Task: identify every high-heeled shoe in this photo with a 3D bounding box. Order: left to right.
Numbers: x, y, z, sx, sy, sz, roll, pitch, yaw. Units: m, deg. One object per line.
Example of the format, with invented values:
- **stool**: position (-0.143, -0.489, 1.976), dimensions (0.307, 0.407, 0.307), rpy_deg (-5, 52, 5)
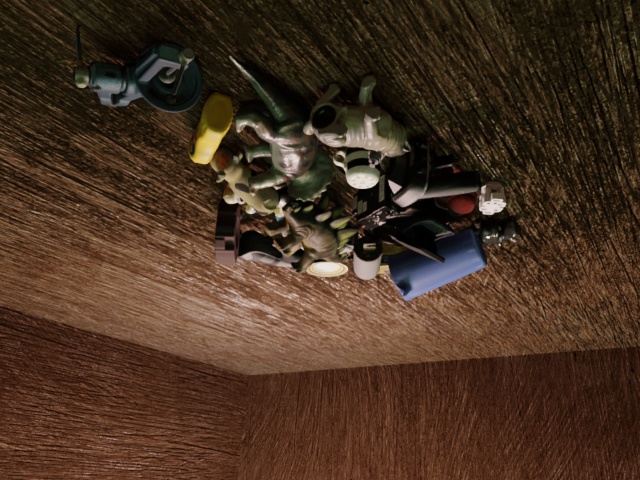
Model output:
- **high-heeled shoe**: position (-0.149, 0.039, 1.543), dimensions (0.249, 0.086, 0.145), rpy_deg (1, 156, 44)

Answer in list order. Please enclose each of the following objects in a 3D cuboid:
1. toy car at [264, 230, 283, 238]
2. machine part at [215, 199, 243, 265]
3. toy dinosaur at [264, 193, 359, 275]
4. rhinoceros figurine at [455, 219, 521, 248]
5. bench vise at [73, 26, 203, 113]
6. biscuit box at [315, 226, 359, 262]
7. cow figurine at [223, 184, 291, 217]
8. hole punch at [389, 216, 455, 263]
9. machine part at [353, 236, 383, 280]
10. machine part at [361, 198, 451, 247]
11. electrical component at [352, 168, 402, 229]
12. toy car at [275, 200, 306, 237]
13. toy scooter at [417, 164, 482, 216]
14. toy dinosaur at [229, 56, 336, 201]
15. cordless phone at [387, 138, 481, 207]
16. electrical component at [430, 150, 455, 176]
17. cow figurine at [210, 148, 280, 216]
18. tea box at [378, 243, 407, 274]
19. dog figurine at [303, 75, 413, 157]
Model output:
- **toy car**: position (-0.071, -0.004, 1.568), dimensions (0.202, 0.073, 0.056), rpy_deg (-3, 155, 14)
- **machine part**: position (-0.246, -0.020, 1.448), dimensions (0.056, 0.179, 0.179), rpy_deg (4, 156, -3)
- **toy dinosaur**: position (-0.003, -0.004, 1.360), dimensions (0.198, 0.105, 0.470), rpy_deg (-32, 157, 1)
- **rhinoceros figurine**: position (0.464, -0.007, 1.495), dimensions (0.112, 0.073, 0.190), rpy_deg (21, 150, -32)
- **bench vise**: position (-0.286, -0.283, 0.901), dimensions (0.223, 0.128, 0.241), rpy_deg (11, 173, -34)
- **biscuit box**: position (0.038, 0.021, 1.624), dimensions (0.059, 0.063, 0.203), rpy_deg (16, 153, -28)
- **cow figurine**: position (-0.154, -0.115, 1.342), dimensions (0.167, 0.068, 0.098), rpy_deg (7, 150, -16)
- **hole punch**: position (0.253, -0.011, 1.317), dimensions (0.142, 0.092, 0.116), rpy_deg (21, 180, -39)
- **machine part**: position (0.129, 0.051, 1.474), dimensions (0.079, 0.079, 0.243), rpy_deg (1, 161, 5)
- **machine part**: position (0.222, -0.059, 1.396), dimensions (0.201, 0.087, 0.201), rpy_deg (17, 154, -29)
- **electrical component**: position (0.134, -0.095, 1.292), dimensions (0.058, 0.115, 0.134), rpy_deg (24, 149, -30)
- **toy car**: position (-0.059, -0.039, 1.459), dimensions (0.109, 0.103, 0.161), rpy_deg (-9, 155, 23)
- **toy scooter**: position (0.313, -0.123, 1.260), dimensions (0.184, 0.075, 0.135), rpy_deg (15, 144, -24)
- **toy dinosaur**: position (-0.066, -0.205, 1.087), dimensions (0.192, 0.131, 0.404), rpy_deg (-8, 152, -4)
- **cordless phone**: position (0.238, -0.149, 1.120), dimensions (0.184, 0.146, 0.088), rpy_deg (-4, 146, 20)
- **electrical component**: position (0.245, -0.159, 1.191), dimensions (0.119, 0.075, 0.047), rpy_deg (-14, 149, 28)
- **cow figurine**: position (-0.174, -0.133, 1.232), dimensions (0.195, 0.085, 0.127), rpy_deg (43, 177, -14)
- **tea box**: position (0.208, 0.045, 1.616), dimensions (0.170, 0.098, 0.068), rpy_deg (-5, 155, 13)
- **dog figurine**: position (0.078, -0.206, 1.049), dimensions (0.172, 0.121, 0.190), rpy_deg (-5, 157, 23)
